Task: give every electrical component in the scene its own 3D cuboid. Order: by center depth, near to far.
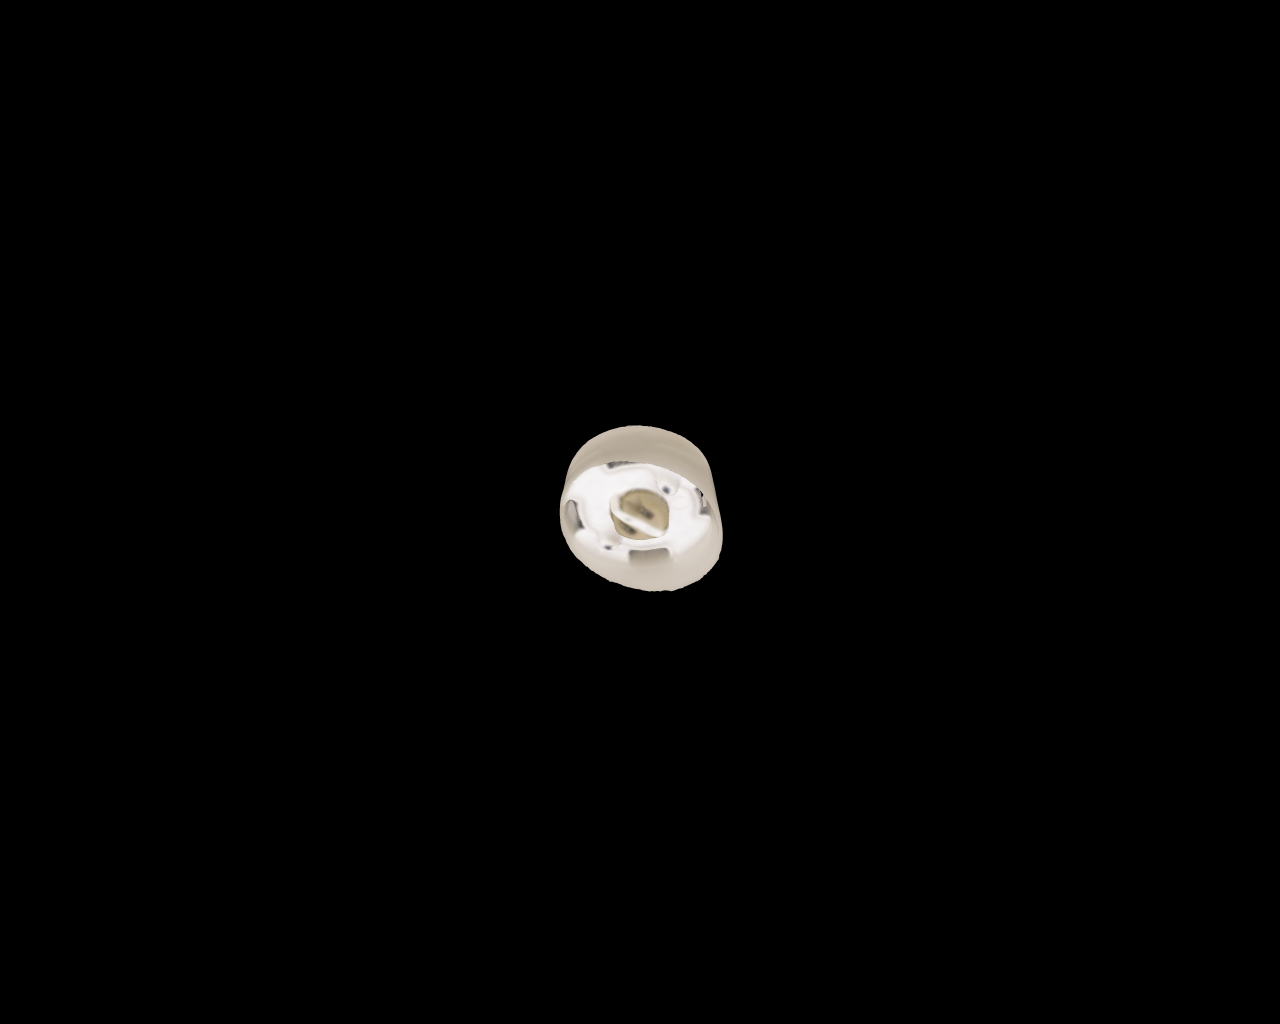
[{"bbox_3d":[0.001,-0.003,0.650,0.099,0.099,0.064,0,45,0],"label":"electrical component"}]
